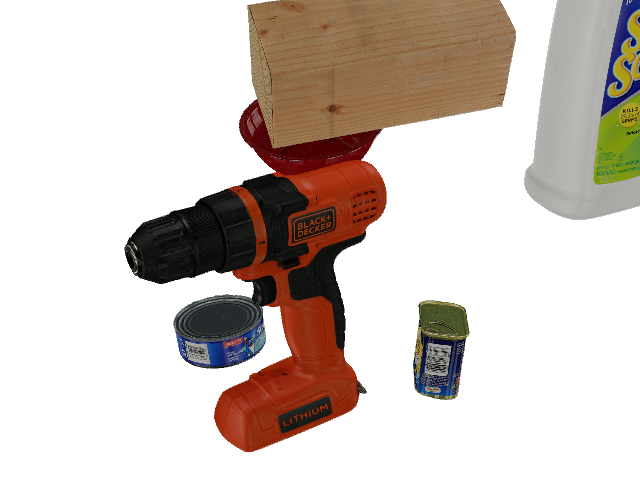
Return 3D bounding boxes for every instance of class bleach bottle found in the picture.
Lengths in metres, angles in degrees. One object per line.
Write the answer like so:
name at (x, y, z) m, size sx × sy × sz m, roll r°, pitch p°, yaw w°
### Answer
bleach bottle at (0.184, -0.142, 0.656) m, size 0.102 × 0.251 × 0.068 m, roll -15°, pitch 32°, yaw -20°

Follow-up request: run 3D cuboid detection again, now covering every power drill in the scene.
power drill at (-0.037, 0.047, 0.717) m, size 0.184 × 0.188 × 0.057 m, roll -17°, pitch 33°, yaw -27°

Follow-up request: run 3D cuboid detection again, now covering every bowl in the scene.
bowl at (-0.008, -0.113, 1.183) m, size 0.162 × 0.055 × 0.162 m, roll -3°, pitch 39°, yaw 2°

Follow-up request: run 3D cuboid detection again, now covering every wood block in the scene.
wood block at (0.049, -0.156, 0.909) m, size 0.206 × 0.090 × 0.091 m, roll -11°, pitch -36°, yaw -9°

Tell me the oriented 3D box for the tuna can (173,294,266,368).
tuna can at (-0.095, 0.086, 1.017) m, size 0.086 × 0.034 × 0.086 m, roll -6°, pitch 25°, yaw 3°

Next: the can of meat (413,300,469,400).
can of meat at (0.141, 0.130, 1.269) m, size 0.057 × 0.084 × 0.102 m, roll 6°, pitch 19°, yaw 2°
